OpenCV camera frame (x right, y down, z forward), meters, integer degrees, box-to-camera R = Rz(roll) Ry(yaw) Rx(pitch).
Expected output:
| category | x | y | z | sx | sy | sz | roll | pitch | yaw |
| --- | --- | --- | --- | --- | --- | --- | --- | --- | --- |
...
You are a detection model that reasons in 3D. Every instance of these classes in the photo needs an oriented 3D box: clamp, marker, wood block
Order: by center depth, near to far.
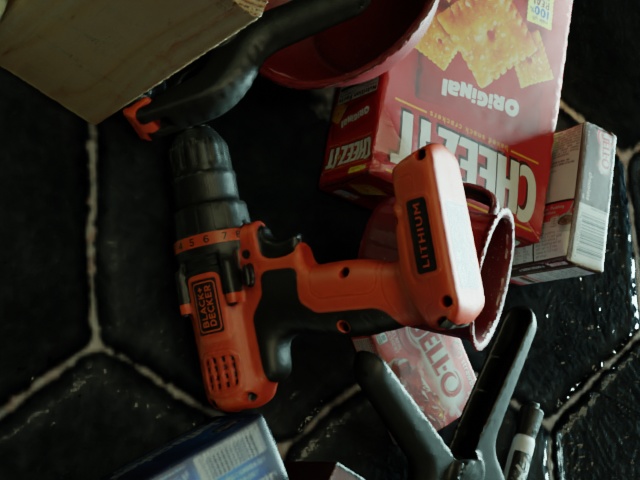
| category | x | y | z | sx | sy | sz | roll | pitch | yaw |
| --- | --- | --- | --- | --- | --- | --- | --- | --- | --- |
| wood block | -0.102 | -0.147 | 0.587 | 0.090 | 0.207 | 0.090 | 33 | 65 | -25 |
| clamp | -0.049 | -0.127 | 0.678 | 0.171 | 0.120 | 0.039 | -54 | 140 | -14 |
| clamp | 0.084 | 0.153 | 0.729 | 0.164 | 0.036 | 0.210 | -2 | 98 | -39 |
| marker | 0.147 | 0.179 | 0.806 | 0.020 | 0.020 | 0.121 | 31 | 66 | -25 |

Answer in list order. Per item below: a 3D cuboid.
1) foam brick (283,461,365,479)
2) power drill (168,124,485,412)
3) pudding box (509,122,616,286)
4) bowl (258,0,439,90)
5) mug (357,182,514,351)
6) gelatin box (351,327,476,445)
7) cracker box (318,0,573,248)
| category | x | y | z | sx | sy | sz | roll | pitch | yaw |
| --- | --- | --- | --- | --- | --- | --- | --- | --- | --- |
| foam brick | -0.002 | 0.174 | 0.674 | 0.051 | 0.078 | 0.053 | 36 | 62 | -22 |
| power drill | -0.004 | 0.001 | 0.646 | 0.057 | 0.188 | 0.184 | 0 | 77 | -63 |
| pudding box | 0.178 | -0.026 | 0.822 | 0.039 | 0.090 | 0.113 | 21 | 71 | -27 |
| bowl | 0.021 | -0.164 | 0.724 | 0.055 | 0.162 | 0.162 | 36 | 60 | -55 |
| mug | 0.078 | 0.008 | 0.695 | 0.093 | 0.082 | 0.117 | 70 | 38 | -53 |
| gelatin box | 0.071 | 0.091 | 0.764 | 0.073 | 0.030 | 0.089 | -25 | 96 | -34 |
| cracker box | 0.100 | -0.116 | 0.797 | 0.164 | 0.072 | 0.213 | 20 | 72 | -29 |
